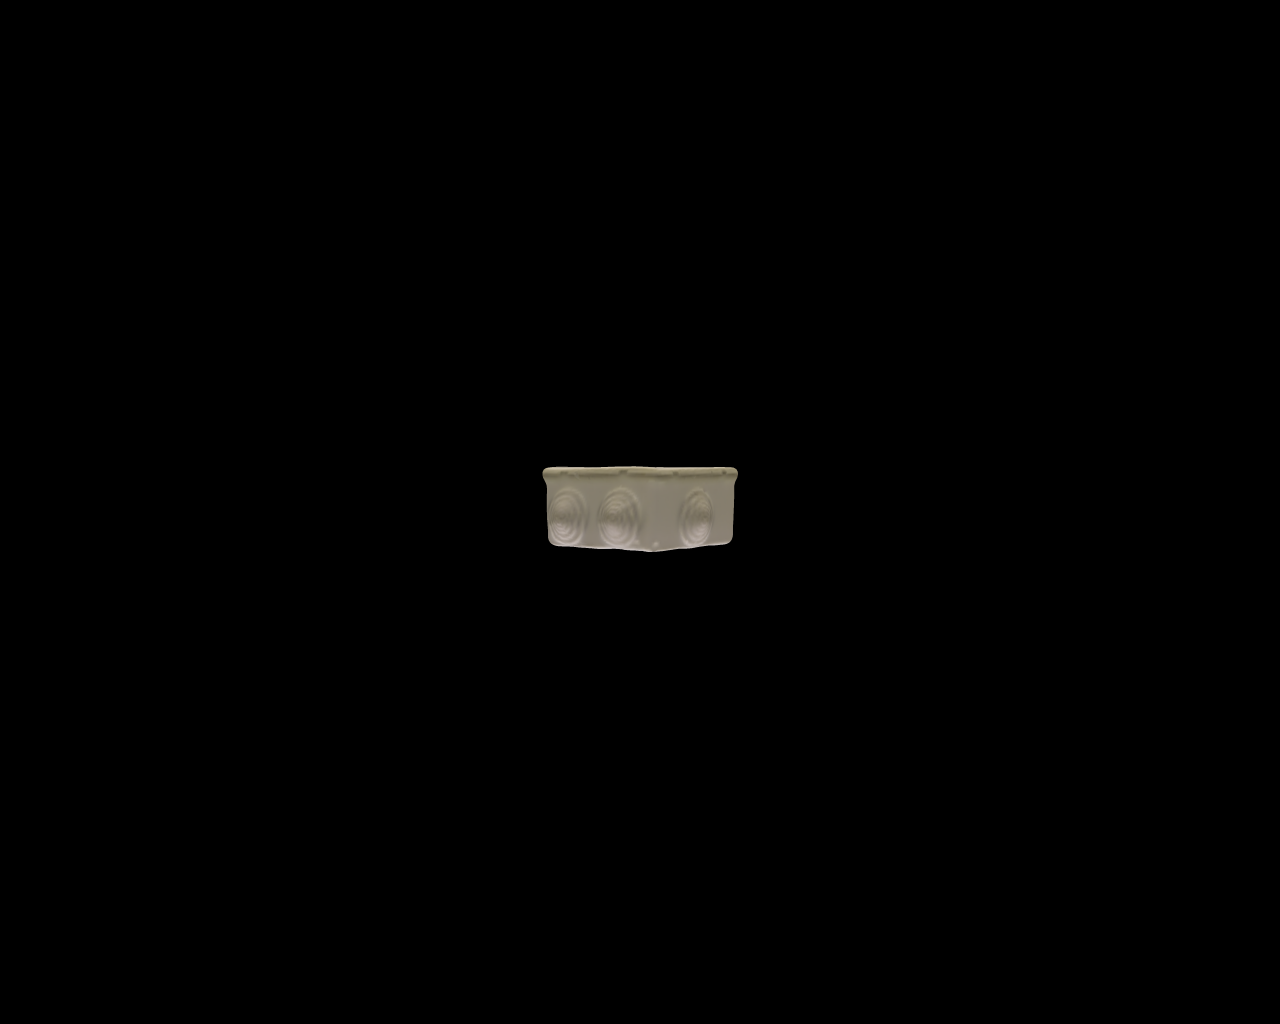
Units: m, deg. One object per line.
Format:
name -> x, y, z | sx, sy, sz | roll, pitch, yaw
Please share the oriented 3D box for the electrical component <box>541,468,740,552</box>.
electrical component -> 0.001, -0.003, 0.650 | 0.100, 0.048, 0.100 | 2, 3, 40
